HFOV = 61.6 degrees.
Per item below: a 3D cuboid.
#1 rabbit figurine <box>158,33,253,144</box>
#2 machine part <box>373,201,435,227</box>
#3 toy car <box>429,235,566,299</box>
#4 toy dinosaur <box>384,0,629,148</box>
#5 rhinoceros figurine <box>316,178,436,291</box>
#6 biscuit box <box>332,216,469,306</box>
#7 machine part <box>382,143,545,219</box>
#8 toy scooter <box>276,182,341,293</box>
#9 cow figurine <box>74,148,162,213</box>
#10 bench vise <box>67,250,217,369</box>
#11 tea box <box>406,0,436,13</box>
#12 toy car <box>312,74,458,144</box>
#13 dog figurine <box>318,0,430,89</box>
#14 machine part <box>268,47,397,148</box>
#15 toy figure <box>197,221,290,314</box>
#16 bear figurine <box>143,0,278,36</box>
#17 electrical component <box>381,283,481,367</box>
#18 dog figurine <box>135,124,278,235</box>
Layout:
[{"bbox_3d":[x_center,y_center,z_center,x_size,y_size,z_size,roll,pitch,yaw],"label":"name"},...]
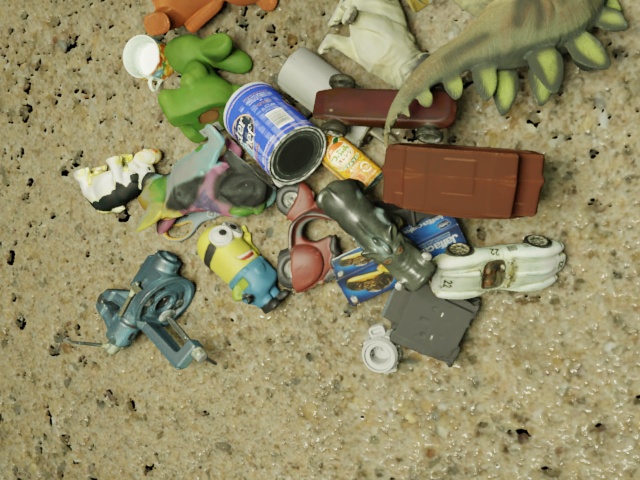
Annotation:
[{"bbox_3d":[-0.198,-0.274,0.880,0.159,0.121,0.170,-27,73,14],"label":"rabbit figurine"},{"bbox_3d":[0.102,-0.042,0.818,0.139,0.084,0.039,-8,118,-1],"label":"machine part"},{"bbox_3d":[0.257,0.041,0.777,0.202,0.056,0.073,-6,121,-4],"label":"toy car"},{"bbox_3d":[0.264,-0.275,0.698,0.471,0.105,0.198,-26,88,-4],"label":"toy dinosaur"},{"bbox_3d":[0.079,-0.011,0.736,0.073,0.112,0.190,-46,81,6],"label":"rhinoceros figurine"},{"bbox_3d":[0.122,0.026,0.822,0.203,0.059,0.062,-26,119,10],"label":"biscuit box"},{"bbox_3d":[0.194,-0.085,0.737,0.201,0.201,0.087,6,104,15],"label":"machine part"},{"bbox_3d":[-0.002,-0.003,0.874,0.135,0.075,0.183,1,98,6],"label":"toy scooter"},{"bbox_3d":[-0.350,-0.105,0.966,0.167,0.068,0.098,-15,98,21],"label":"cow figurine"},{"bbox_3d":[-0.290,0.146,0.943,0.241,0.128,0.223,39,89,26],"label":"bench vise"},{"bbox_3d":[0.145,-0.385,0.732,0.098,0.169,0.068,-29,88,16],"label":"tea box"},{"bbox_3d":[0.090,-0.184,0.756,0.202,0.053,0.089,5,83,18],"label":"toy car"},{"bbox_3d":[0.115,-0.303,0.806,0.190,0.121,0.172,26,75,-18],"label":"dog figurine"},{"bbox_3d":[0.020,-0.222,0.838,0.243,0.079,0.079,39,105,10],"label":"machine part"},{"bbox_3d":[-0.136,0.049,0.916,0.089,0.082,0.180,-42,87,16],"label":"toy figure"},{"bbox_3d":[-0.176,-0.396,0.843,0.196,0.132,0.120,-6,110,13],"label":"bear figurine"},{"bbox_3d":[0.168,0.118,0.842,0.134,0.058,0.114,22,105,11],"label":"electrical component"},{"bbox_3d":[-0.202,-0.069,0.895,0.219,0.108,0.191,-43,80,11],"label":"dog figurine"}]
